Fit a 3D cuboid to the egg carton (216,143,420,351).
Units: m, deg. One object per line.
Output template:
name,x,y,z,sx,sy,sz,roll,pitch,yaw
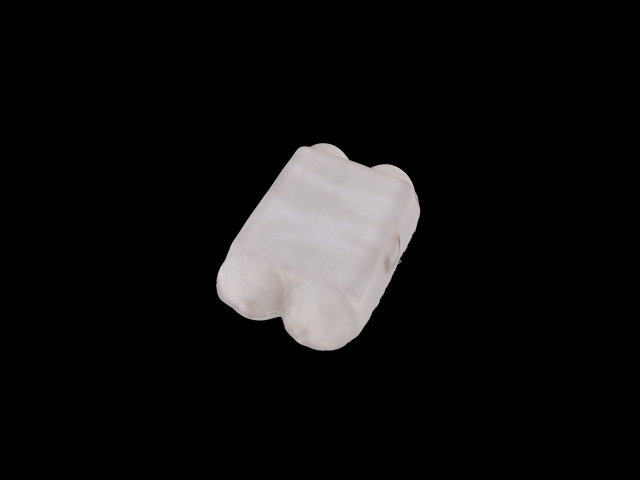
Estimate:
egg carton,0.004,0.001,0.400,0.107,0.069,0.150,21,58,14
